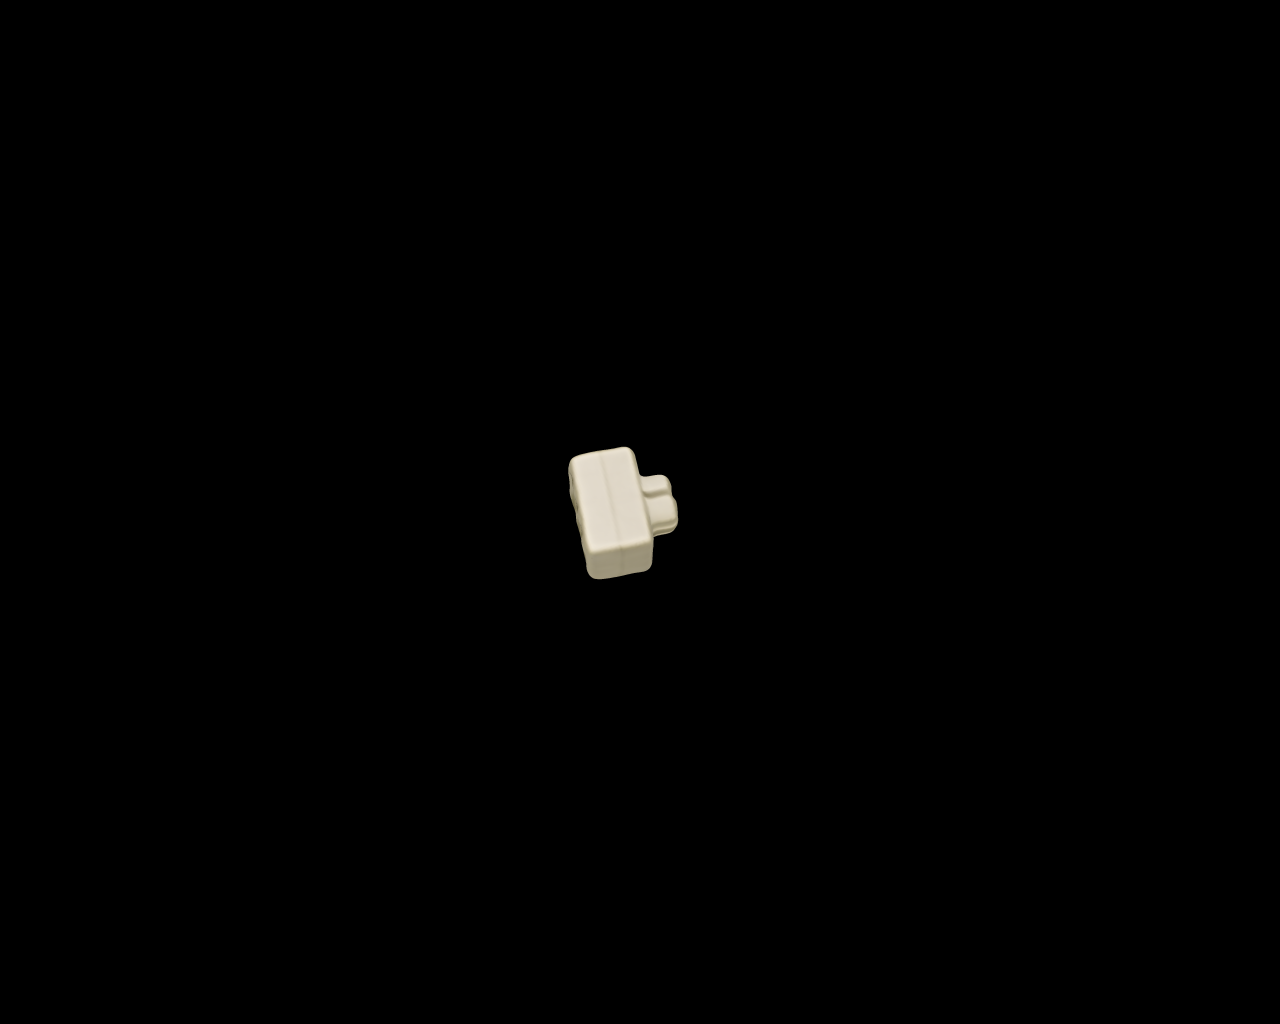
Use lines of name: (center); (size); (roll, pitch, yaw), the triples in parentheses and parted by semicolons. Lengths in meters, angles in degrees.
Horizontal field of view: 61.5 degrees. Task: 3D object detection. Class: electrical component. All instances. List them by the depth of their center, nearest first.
electrical component: (0.001, -0.003, 0.650); (0.077, 0.066, 0.047); (-11, -24, -5)
